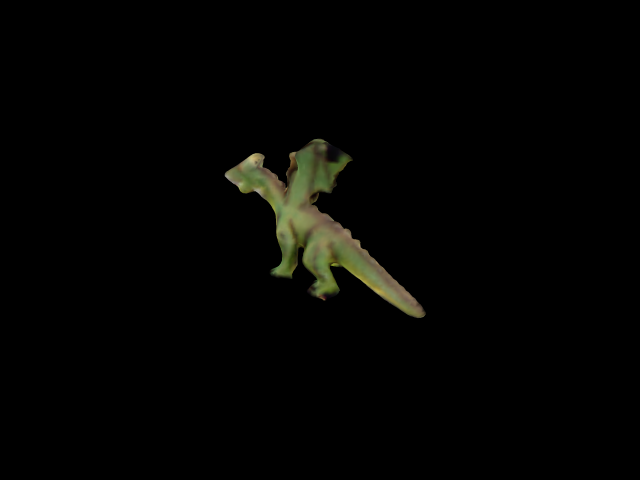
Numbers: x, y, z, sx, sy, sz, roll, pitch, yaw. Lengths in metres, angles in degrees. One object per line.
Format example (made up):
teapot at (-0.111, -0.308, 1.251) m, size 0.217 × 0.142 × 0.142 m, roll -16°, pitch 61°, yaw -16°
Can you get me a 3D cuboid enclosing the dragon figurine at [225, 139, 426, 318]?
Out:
dragon figurine at (0.003, -0.043, 0.850) m, size 0.413 × 0.238 × 0.124 m, roll 19°, pitch 33°, yaw 31°
